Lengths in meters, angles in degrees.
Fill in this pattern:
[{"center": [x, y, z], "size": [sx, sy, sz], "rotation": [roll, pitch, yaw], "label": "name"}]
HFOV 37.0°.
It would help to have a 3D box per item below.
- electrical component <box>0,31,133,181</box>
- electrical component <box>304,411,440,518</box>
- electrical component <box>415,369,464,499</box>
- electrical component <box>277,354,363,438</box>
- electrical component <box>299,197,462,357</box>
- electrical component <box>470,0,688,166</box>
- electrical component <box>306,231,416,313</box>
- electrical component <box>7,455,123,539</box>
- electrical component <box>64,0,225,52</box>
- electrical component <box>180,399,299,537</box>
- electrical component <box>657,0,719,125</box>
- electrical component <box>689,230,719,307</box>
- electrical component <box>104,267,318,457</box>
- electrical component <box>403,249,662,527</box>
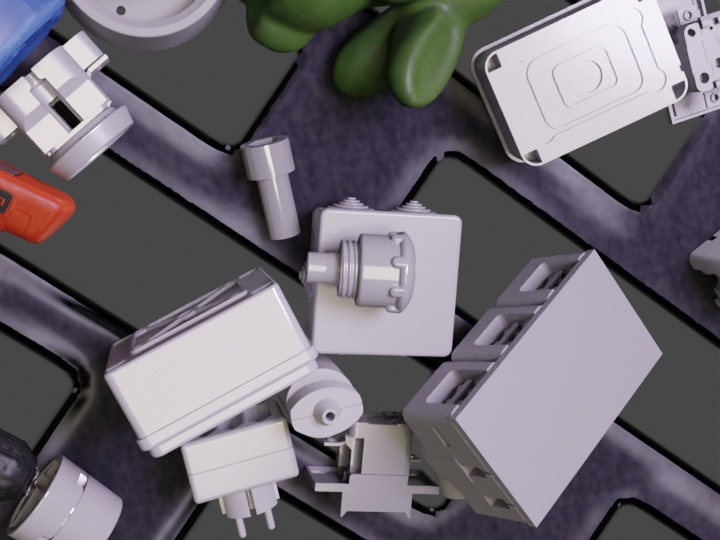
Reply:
[{"center": [-0.169, -0.090, 0.620], "size": [0.078, 0.058, 0.057], "rotation": [-42, 101, -5], "label": "electrical component"}, {"center": [0.008, 0.123, 0.694], "size": [0.081, 0.042, 0.063], "rotation": [4, 95, -13], "label": "electrical component"}, {"center": [0.062, 0.103, 0.702], "size": [0.043, 0.043, 0.081], "rotation": [-21, 101, -9], "label": "electrical component"}, {"center": [-0.025, 0.079, 0.661], "size": [0.043, 0.081, 0.043], "rotation": [-2, 98, -12], "label": "electrical component"}, {"center": [0.012, 0.006, 0.675], "size": [0.100, 0.048, 0.099], "rotation": [2, 97, -12], "label": "electrical component"}, {"center": [0.134, -0.121, 0.671], "size": [0.113, 0.057, 0.078], "rotation": [-25, 102, 2], "label": "electrical component"}, {"center": [0.000, 0.000, 0.623], "size": [0.062, 0.048, 0.048], "rotation": [3, 97, -5], "label": "electrical component"}, {"center": [-0.178, 0.148, 0.653], "size": [0.047, 0.055, 0.055], "rotation": [38, 89, -18], "label": "electrical component"}, {"center": [-0.124, -0.181, 0.614], "size": [0.108, 0.060, 0.108], "rotation": [-2, 98, -12], "label": "electrical component"}, {"center": [-0.073, 0.130, 0.675], "size": [0.066, 0.047, 0.076], "rotation": [-14, 101, -10], "label": "electrical component"}, {"center": [0.215, -0.138, 0.691], "size": [0.042, 0.064, 0.081], "rotation": [-20, 101, -10], "label": "electrical component"}, {"center": [0.281, -0.013, 0.726], "size": [0.089, 0.056, 0.050], "rotation": [-38, 103, -5], "label": "electrical component"}, {"center": [-0.088, 0.050, 0.630], "size": [0.109, 0.109, 0.056], "rotation": [-28, 100, -7], "label": "electrical component"}, {"center": [0.107, 0.070, 0.668], "size": [0.150, 0.062, 0.089], "rotation": [-46, 110, -27], "label": "electrical component"}]
